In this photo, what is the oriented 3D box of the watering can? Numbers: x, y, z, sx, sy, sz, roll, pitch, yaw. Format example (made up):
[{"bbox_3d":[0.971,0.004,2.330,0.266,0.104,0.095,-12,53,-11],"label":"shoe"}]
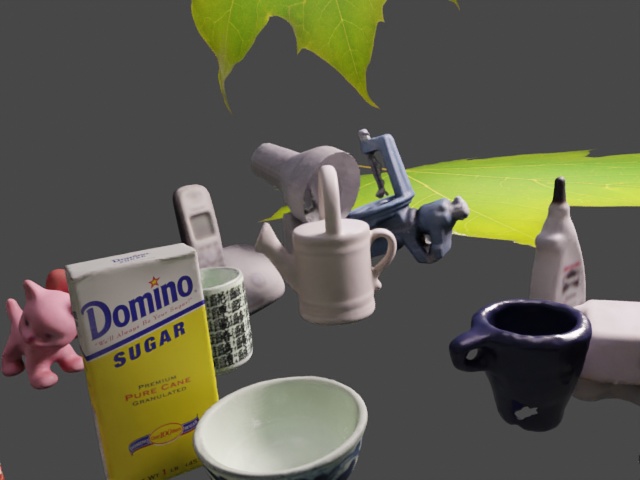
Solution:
[{"bbox_3d":[0.007,0.003,0.731,0.173,0.194,0.100,-11,16,-23],"label":"watering can"}]

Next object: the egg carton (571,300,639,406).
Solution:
[{"bbox_3d":[0.286,0.100,0.502,0.150,0.069,0.107,1,15,22],"label":"egg carton"}]

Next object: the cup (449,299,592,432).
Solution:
[{"bbox_3d":[0.159,0.108,0.464,0.118,0.095,0.091,-10,15,-18],"label":"cup"}]

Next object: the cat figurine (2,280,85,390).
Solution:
[{"bbox_3d":[-0.309,0.096,0.637,0.127,0.118,0.067,4,17,34],"label":"cat figurine"}]

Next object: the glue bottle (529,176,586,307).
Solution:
[{"bbox_3d":[0.261,0.017,0.628,0.078,0.173,0.037,-17,19,-39],"label":"glue bottle"}]

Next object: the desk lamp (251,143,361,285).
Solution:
[{"bbox_3d":[-0.036,-0.044,0.893,0.118,0.214,0.202,-18,19,-42],"label":"desk lamp"}]

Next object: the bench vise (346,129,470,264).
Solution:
[{"bbox_3d":[0.136,-0.077,0.947,0.207,0.220,0.121,-3,14,8],"label":"bench vise"}]

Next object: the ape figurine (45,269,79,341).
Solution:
[{"bbox_3d":[-0.332,0.083,0.749,0.076,0.092,0.077,-12,16,-26],"label":"ape figurine"}]

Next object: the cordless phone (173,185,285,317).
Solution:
[{"bbox_3d":[-0.125,0.013,0.760,0.093,0.185,0.148,5,18,35],"label":"cordless phone"}]
